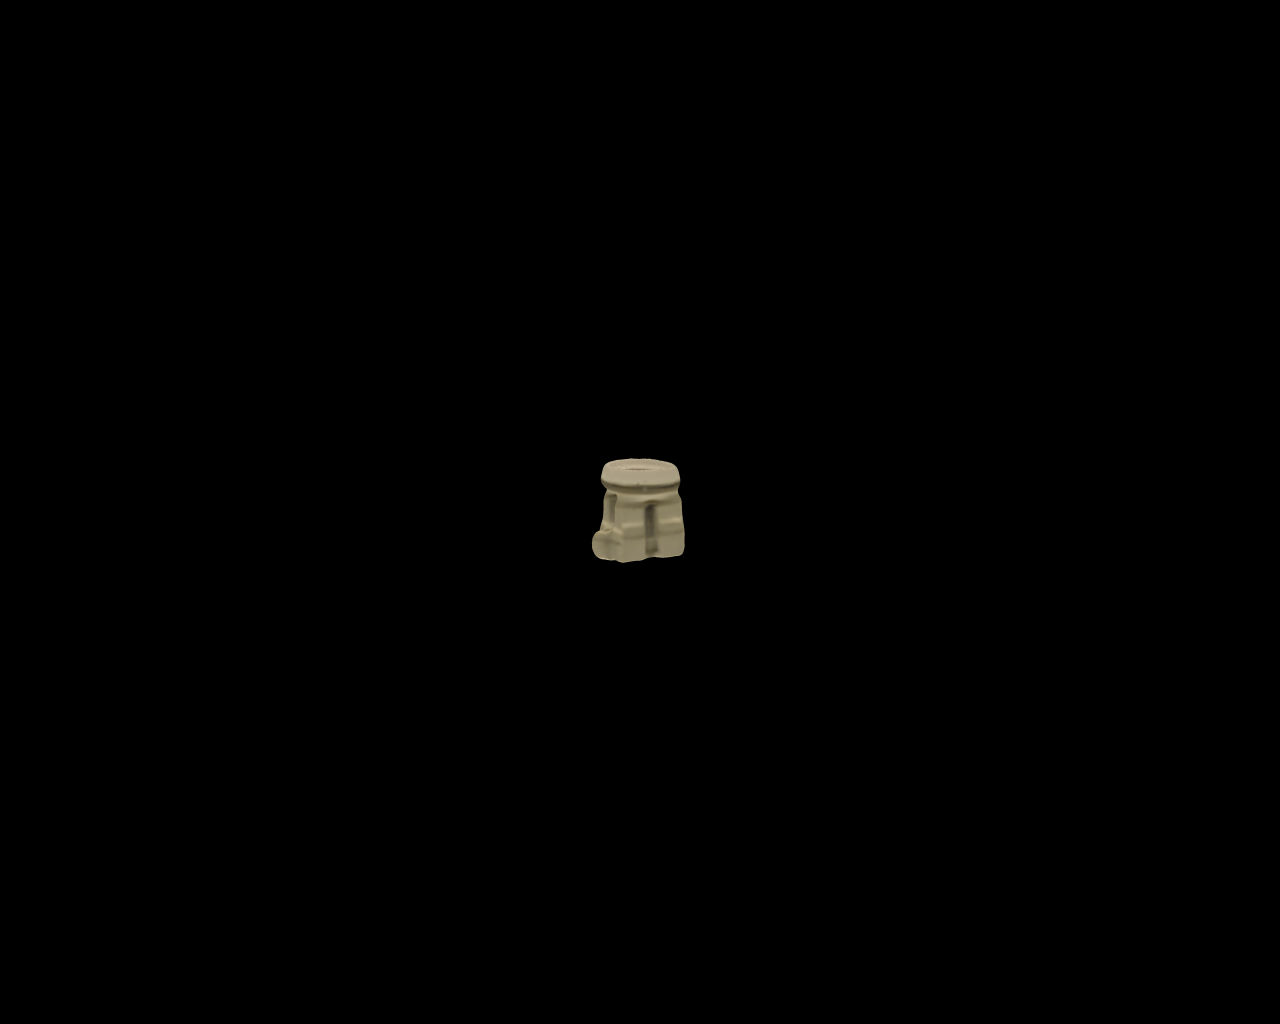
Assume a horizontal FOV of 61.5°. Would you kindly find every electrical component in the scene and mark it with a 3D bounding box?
[{"bbox_3d":[0.001,-0.003,0.650,0.066,0.055,0.048,-6,16,-22],"label":"electrical component"}]
